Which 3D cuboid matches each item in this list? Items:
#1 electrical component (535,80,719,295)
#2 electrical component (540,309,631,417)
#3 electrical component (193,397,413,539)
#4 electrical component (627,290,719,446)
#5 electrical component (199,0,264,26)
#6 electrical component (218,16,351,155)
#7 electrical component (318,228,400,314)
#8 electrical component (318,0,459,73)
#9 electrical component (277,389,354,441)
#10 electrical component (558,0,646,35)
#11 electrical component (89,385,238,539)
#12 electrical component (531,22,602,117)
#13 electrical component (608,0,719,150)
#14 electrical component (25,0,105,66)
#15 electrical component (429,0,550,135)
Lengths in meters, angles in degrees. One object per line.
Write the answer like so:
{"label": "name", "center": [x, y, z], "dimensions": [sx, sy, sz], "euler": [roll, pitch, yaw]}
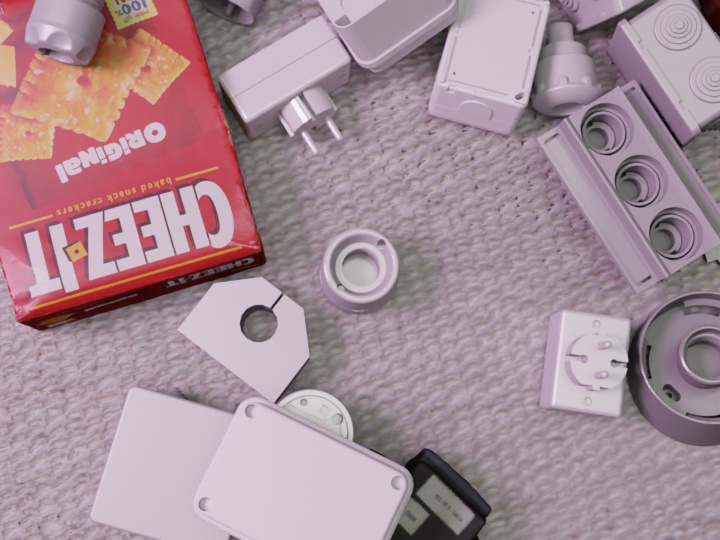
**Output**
{"label": "electrical component", "center": [0.181, -0.054, 0.725], "dimensions": [0.079, 0.063, 0.121], "euler": [-31, 85, -6]}
{"label": "electrical component", "center": [0.151, 0.060, 0.701], "dimensions": [0.047, 0.076, 0.065], "euler": [9, 82, -1]}
{"label": "electrical component", "center": [-0.033, 0.132, 0.637], "dimensions": [0.113, 0.057, 0.078], "euler": [25, 80, 6]}
{"label": "electrical component", "center": [0.231, 0.065, 0.723], "dimensions": [0.099, 0.064, 0.099], "euler": [-2, 72, 6]}
{"label": "electrical component", "center": [-0.095, -0.221, 0.746], "dimensions": [0.079, 0.044, 0.077], "euler": [22, 82, 1]}
{"label": "electrical component", "center": [-0.041, -0.115, 0.732], "dimensions": [0.083, 0.047, 0.075], "euler": [-32, 85, -6]}
{"label": "electrical component", "center": [0.000, 0.000, 0.718], "dimensions": [0.055, 0.047, 0.055], "euler": [0, 82, -2]}
{"label": "electrical component", "center": [0.006, -0.197, 0.715], "dimensions": [0.078, 0.057, 0.113], "euler": [-34, 58, 8]}
{"label": "electrical component", "center": [-0.032, 0.106, 0.702], "dimensions": [0.055, 0.047, 0.055], "euler": [0, 82, -2]}
{"label": "electrical component", "center": [0.185, -0.208, 0.730], "dimensions": [0.100, 0.100, 0.048], "euler": [-30, 97, -6]}
{"label": "electrical component", "center": [-0.116, 0.129, 0.695], "dimensions": [0.100, 0.048, 0.099], "euler": [16, 82, 0]}
{"label": "electrical component", "center": [0.141, -0.140, 0.746], "dimensions": [0.048, 0.048, 0.062], "euler": [-2, 76, -3]}
{"label": "electrical component", "center": [0.214, -0.133, 0.721], "dimensions": [0.048, 0.100, 0.099], "euler": [-33, 85, 6]}
{"label": "electrical component", "center": [-0.177, -0.160, 0.660], "dimensions": [0.043, 0.043, 0.062], "euler": [16, 82, 0]}
{"label": "electrical component", "center": [0.089, -0.149, 0.739], "dimensions": [0.062, 0.061, 0.096], "euler": [15, 74, 0]}
